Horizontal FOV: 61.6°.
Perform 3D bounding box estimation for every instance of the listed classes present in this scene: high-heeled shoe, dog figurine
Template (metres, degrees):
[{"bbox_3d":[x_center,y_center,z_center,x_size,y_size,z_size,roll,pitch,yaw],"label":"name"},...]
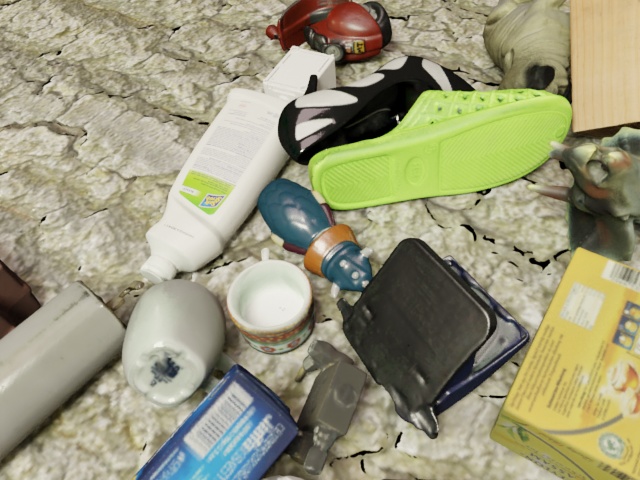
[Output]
[{"bbox_3d":[0.079,-0.130,0.596,0.249,0.086,0.145,5,51,-3],"label":"high-heeled shoe"},{"bbox_3d":[0.237,-0.218,0.651,0.190,0.121,0.172,-52,19,-17],"label":"dog figurine"}]

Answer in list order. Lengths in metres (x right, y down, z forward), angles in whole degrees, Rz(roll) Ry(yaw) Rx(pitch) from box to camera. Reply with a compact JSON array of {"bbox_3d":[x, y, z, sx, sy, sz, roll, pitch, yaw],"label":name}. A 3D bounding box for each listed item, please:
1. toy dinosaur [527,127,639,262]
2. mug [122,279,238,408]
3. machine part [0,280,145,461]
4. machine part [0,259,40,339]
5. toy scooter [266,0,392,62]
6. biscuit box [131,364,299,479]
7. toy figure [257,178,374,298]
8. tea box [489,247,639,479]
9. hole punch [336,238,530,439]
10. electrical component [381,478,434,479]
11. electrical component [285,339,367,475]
[{"bbox_3d":[0.379,-0.064,0.507,0.405,0.131,0.192,-18,30,-25],"label":"toy dinosaur"},{"bbox_3d":[-0.110,0.094,0.433,0.081,0.109,0.107,-42,13,3],"label":"mug"},{"bbox_3d":[-0.248,0.116,0.453,0.079,0.079,0.243,30,61,26],"label":"machine part"},{"bbox_3d":[-0.392,0.076,0.494,0.202,0.087,0.201,29,61,27],"label":"machine part"},{"bbox_3d":[0.004,-0.298,0.755,0.135,0.075,0.184,-29,51,-16],"label":"toy scooter"},{"bbox_3d":[-0.102,0.178,0.359,0.059,0.063,0.202,43,77,-1],"label":"biscuit box"},{"bbox_3d":[-0.001,-0.003,0.533,0.155,0.064,0.058,44,30,27],"label":"toy figure"},{"bbox_3d":[0.215,0.099,0.423,0.098,0.068,0.169,26,60,25],"label":"tea box"},{"bbox_3d":[0.094,0.074,0.450,0.115,0.092,0.142,-53,53,20],"label":"hole punch"},{"bbox_3d":[0.078,0.221,0.348,0.134,0.058,0.115,-1,50,4],"label":"electrical component"},{"bbox_3d":[-0.003,0.129,0.426,0.045,0.078,0.102,28,63,-3],"label":"electrical component"}]
